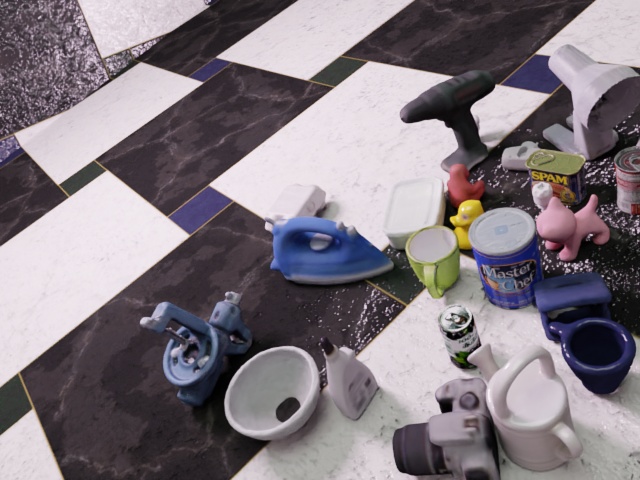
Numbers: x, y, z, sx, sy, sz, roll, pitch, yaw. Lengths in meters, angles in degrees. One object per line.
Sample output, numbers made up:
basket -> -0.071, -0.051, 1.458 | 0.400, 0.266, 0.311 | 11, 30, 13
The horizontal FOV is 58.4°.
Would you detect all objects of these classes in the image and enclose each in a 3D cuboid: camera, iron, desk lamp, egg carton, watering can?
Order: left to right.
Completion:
egg carton -> -0.054, -0.067, 1.316 | 0.107, 0.070, 0.150 | 7, 50, 35
iron -> 0.010, 0.004, 1.142 | 0.257, 0.142, 0.119 | 0, 46, 29
camera -> 0.170, 0.266, 0.792 | 0.136, 0.101, 0.143 | -12, 41, 18
watering can -> 0.259, 0.203, 0.737 | 0.172, 0.195, 0.101 | 16, 55, 40
desk lamp -> 0.509, -0.258, 1.094 | 0.118, 0.214, 0.202 | -27, 39, 0

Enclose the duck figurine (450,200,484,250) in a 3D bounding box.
duck figurine -> 0.292, -0.039, 1.075 | 0.104, 0.086, 0.077 | -22, 39, 6

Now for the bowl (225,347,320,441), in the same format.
bowl -> -0.068, 0.265, 0.949 | 0.167, 0.075, 0.167 | -16, 40, 14

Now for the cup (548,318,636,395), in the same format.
cup -> 0.373, 0.165, 0.795 | 0.092, 0.095, 0.117 | -43, 41, -19

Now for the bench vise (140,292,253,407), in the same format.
bench vise -> -0.229, 0.164, 1.036 | 0.121, 0.220, 0.207 | -7, 43, 24

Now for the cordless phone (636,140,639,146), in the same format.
cordless phone -> 0.613, -0.192, 0.985 | 0.094, 0.185, 0.147 | -22, 39, 7

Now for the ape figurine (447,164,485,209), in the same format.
ape figurine -> 0.287, -0.115, 1.157 | 0.076, 0.092, 0.077 | -42, 41, -18

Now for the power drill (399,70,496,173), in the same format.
power drill -> 0.282, -0.246, 1.213 | 0.230, 0.209, 0.075 | -38, 40, -13

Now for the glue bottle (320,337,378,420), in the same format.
glue bottle -> 0.036, 0.202, 0.881 | 0.037, 0.174, 0.078 | 16, 55, 40

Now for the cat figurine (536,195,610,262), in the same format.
cat figurine -> 0.419, -0.029, 0.967 | 0.128, 0.118, 0.067 | -30, 39, -3

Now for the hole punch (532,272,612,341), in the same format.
hole punch -> 0.382, 0.089, 0.877 | 0.108, 0.091, 0.101 | -13, 41, 17
